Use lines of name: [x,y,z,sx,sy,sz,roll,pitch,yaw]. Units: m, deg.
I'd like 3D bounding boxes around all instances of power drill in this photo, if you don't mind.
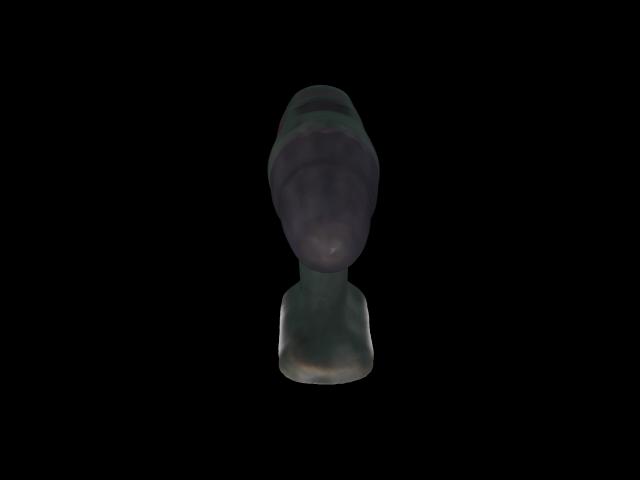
power drill: [0.004,0.001,0.400,0.075,0.208,0.229,-2,40,-2]
